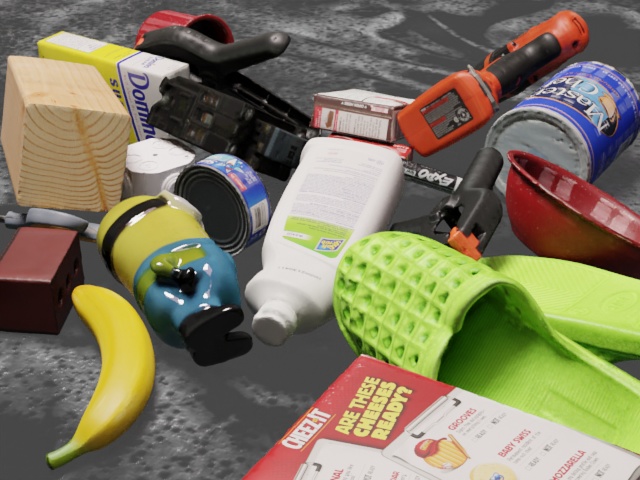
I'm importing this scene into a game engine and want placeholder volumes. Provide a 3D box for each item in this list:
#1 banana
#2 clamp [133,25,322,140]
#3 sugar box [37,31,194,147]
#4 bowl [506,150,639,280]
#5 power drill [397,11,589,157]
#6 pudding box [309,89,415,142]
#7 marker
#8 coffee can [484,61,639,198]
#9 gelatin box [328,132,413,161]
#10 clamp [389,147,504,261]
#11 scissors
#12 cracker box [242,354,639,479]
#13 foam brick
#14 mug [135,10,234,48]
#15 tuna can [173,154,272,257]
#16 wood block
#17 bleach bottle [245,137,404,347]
[{"bbox_3d":[-0.153,0.086,0.769,0.069,0.037,0.198,-1,31,-6],"label":"banana"},{"bbox_3d":[-0.097,-0.168,1.093,0.210,0.164,0.036,15,65,28],"label":"clamp"},{"bbox_3d":[-0.214,-0.154,1.116,0.176,0.093,0.048,19,37,30],"label":"sugar box"},{"bbox_3d":[0.210,-0.009,0.870,0.162,0.055,0.162,26,18,-10],"label":"bowl"},{"bbox_3d":[0.160,-0.151,1.071,0.187,0.057,0.185,-37,3,-40],"label":"power drill"},{"bbox_3d":[0.053,-0.130,1.102,0.090,0.039,0.113,12,13,21],"label":"pudding box"},{"bbox_3d":[0.107,-0.057,0.990,0.121,0.020,0.020,18,31,-4],"label":"marker"},{"bbox_3d":[0.232,-0.100,1.011,0.103,0.103,0.140,19,36,29],"label":"coffee can"},{"bbox_3d":[0.037,-0.073,1.040,0.089,0.030,0.073,13,33,20],"label":"gelatin box"},{"bbox_3d":[0.114,-0.024,0.855,0.039,0.120,0.171,40,5,-13],"label":"clamp"},{"bbox_3d":[-0.265,-0.019,0.923,0.202,0.016,0.096,9,-9,13],"label":"scissors"},{"bbox_3d":[0.076,0.163,0.605,0.214,0.072,0.163,16,34,27],"label":"cracker box"},{"bbox_3d":[-0.223,0.032,0.846,0.051,0.053,0.078,2,32,4],"label":"foam brick"},{"bbox_3d":[-0.151,-0.218,1.241,0.082,0.093,0.117,21,6,40],"label":"mug"},{"bbox_3d":[-0.083,-0.030,0.915,0.086,0.086,0.033,21,36,31],"label":"tuna can"},{"bbox_3d":[-0.241,-0.103,0.991,0.090,0.091,0.206,4,18,-22],"label":"wood block"},{"bbox_3d":[-0.006,0.001,0.887,0.103,0.068,0.250,10,34,16],"label":"bleach bottle"}]
